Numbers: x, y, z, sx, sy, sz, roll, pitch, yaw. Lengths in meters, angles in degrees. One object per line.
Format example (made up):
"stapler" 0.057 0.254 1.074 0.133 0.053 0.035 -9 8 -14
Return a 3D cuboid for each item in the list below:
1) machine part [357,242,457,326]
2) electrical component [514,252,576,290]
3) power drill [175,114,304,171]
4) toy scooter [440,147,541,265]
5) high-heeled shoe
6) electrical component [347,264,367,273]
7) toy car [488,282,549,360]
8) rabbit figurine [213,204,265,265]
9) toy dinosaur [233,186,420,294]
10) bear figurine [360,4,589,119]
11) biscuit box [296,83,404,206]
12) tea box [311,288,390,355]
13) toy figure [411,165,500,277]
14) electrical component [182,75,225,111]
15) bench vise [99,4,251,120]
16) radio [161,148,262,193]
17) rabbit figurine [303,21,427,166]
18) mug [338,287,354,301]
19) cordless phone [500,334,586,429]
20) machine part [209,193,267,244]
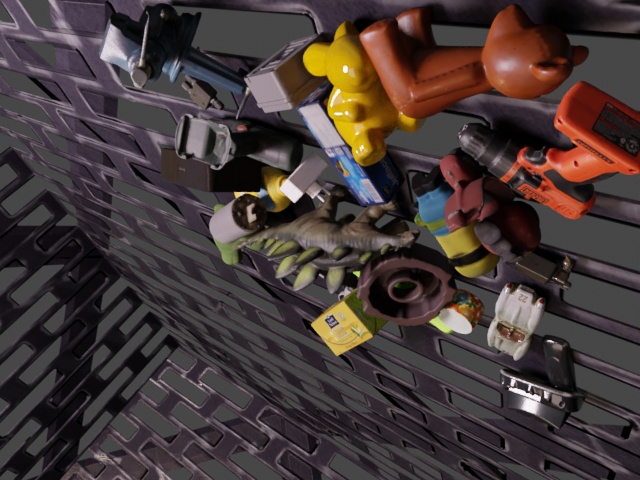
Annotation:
"machine part" 0.155 0.079 0.974 0.179 0.056 0.179 2 132 2
"electrical component" 0.324 0.033 0.789 0.102 0.045 0.078 29 180 26
"power drill" -0.160 -0.174 0.945 0.232 0.086 0.207 21 -168 20
"toy scooter" 0.219 -0.031 0.710 0.184 0.135 0.075 45 130 -8
"high-heeled shoe" -0.027 0.025 1.199 0.248 0.086 0.145 48 159 -11
"electrical component" 0.097 0.035 1.029 0.119 0.047 0.075 -7 176 21
"toy car" 0.336 0.141 0.924 0.074 0.056 0.201 27 151 25
"rabbit figurine" -0.177 -0.029 1.276 0.170 0.121 0.159 5 121 54
"toy dinosaur" -0.002 -0.003 0.980 0.472 0.198 0.105 4 132 55
"bear figurine" 0.160 -0.197 0.558 0.196 0.120 0.131 -7 113 45
"biscuit box" 0.051 -0.145 0.840 0.059 0.063 0.202 -1 134 52
"tea box" 0.063 0.178 1.167 0.098 0.068 0.169 49 145 4
"toy figure" 0.201 -0.023 0.806 0.180 0.089 0.082 48 160 -21
"electrical component" -0.226 -0.279 1.038 0.094 0.021 0.063 42 154 -7
"bench vise" -0.209 -0.287 0.849 0.240 0.224 0.128 21 117 -22
"radio" -0.224 -0.144 1.095 0.230 0.131 0.073 20 109 50
"rabbit figurine" 0.054 -0.203 0.677 0.162 0.122 0.173 61 -172 19
"mug" 0.089 0.141 1.234 0.110 0.081 0.107 21 139 43
"cordless phone" 0.403 0.242 0.995 0.147 0.089 0.184 13 132 46
"machine part" -0.173 -0.041 1.116 0.079 0.079 0.243 46 157 -12
